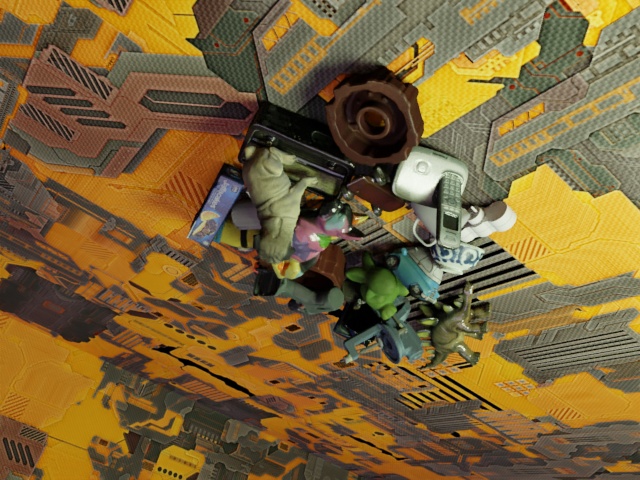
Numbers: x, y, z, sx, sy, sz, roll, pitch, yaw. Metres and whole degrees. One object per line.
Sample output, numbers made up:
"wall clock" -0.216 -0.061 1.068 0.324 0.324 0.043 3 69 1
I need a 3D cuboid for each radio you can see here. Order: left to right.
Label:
"radio" -0.038 -0.174 1.073 0.230 0.073 0.131 21 147 -8

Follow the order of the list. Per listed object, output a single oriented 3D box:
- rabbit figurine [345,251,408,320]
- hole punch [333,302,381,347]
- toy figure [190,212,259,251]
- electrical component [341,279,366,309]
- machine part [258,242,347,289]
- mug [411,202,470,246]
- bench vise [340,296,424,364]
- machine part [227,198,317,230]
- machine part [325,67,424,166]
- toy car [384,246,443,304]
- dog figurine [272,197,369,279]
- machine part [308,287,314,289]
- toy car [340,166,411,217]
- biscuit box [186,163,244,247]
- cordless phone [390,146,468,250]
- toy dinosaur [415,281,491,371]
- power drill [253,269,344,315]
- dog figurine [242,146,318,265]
"rabbit figurine" 0.152 0.101 1.343 0.159 0.121 0.170 43 171 13
"hole punch" 0.111 0.236 1.557 0.116 0.142 0.092 35 146 -9
"toy figure" -0.233 -0.028 1.363 0.180 0.082 0.089 22 142 -2
"electrical component" 0.091 0.133 1.445 0.078 0.102 0.045 18 144 -20
"machine part" -0.039 0.052 1.353 0.202 0.087 0.200 9 161 14
"mug" 0.234 -0.048 1.106 0.107 0.081 0.109 48 111 19
"bench vise" 0.156 0.249 1.444 0.241 0.224 0.128 -24 160 -19
"machine part" -0.119 -0.064 1.265 0.243 0.079 0.079 -3 142 27
"machine part" 0.097 -0.213 0.946 0.180 0.056 0.179 17 136 17
"toy car" 0.234 0.068 1.270 0.103 0.162 0.109 -47 141 12
"dog figurine" -0.002 -0.003 1.146 0.219 0.108 0.191 -3 126 18
"machine part" 0.037 0.141 1.501 0.139 0.039 0.084 2 152 -19
"toy car" 0.115 -0.099 1.083 0.089 0.053 0.202 -22 157 28
"biscuit box" -0.240 -0.079 1.245 0.059 0.063 0.202 26 122 -15
"cordless phone" 0.202 -0.074 1.004 0.146 0.184 0.088 15 152 -19
"toy dinosaur" 0.362 0.266 1.519 0.199 0.105 0.470 15 138 15
"power drill" -0.069 0.142 1.377 0.207 0.086 0.232 33 153 -34
"dog figurine" -0.104 -0.067 1.022 0.172 0.190 0.121 32 144 -18
